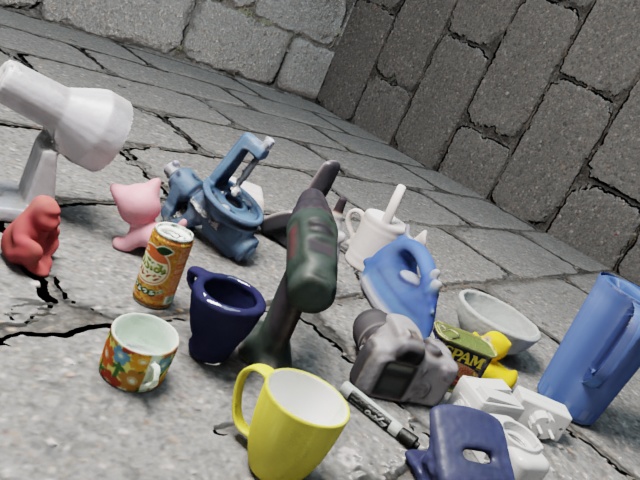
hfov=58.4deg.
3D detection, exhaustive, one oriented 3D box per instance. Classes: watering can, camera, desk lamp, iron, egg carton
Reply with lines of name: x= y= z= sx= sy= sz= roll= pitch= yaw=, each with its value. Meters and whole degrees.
watering can: x=0.142 y=-0.024 z=1.205 sx=0.173 sy=0.194 sz=0.101 roll=20 pitch=19 yaw=-12
camera: x=0.112 y=0.154 z=0.827 sx=0.143 sy=0.101 sz=0.136 roll=17 pitch=20 yaw=-21
desk lamp: x=-0.393 y=-0.133 z=0.812 sx=0.204 sy=0.213 sz=0.117 roll=7 pitch=25 yaw=-41
iron: x=0.170 y=0.077 z=1.045 sx=0.119 sy=0.141 sz=0.257 roll=17 pitch=20 yaw=-21
egg carton: x=-0.168 y=-0.078 z=1.166 sx=0.107 sy=0.069 sz=0.150 roll=18 pitch=19 yaw=-17

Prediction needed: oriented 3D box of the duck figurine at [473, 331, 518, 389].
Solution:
duck figurine: x=0.285 y=0.196 z=0.951 sx=0.104 sy=0.086 sz=0.078 roll=30 pitch=19 yaw=18

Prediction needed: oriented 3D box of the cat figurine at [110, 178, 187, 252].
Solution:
cat figurine: x=-0.256 y=-0.033 z=0.858 sx=0.127 sy=0.118 sz=0.067 roll=28 pitch=19 yaw=11

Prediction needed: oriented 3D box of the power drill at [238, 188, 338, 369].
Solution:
power drill: x=-0.036 y=0.055 z=0.746 sx=0.076 sy=0.208 sz=0.229 roll=19 pitch=19 yaw=-15

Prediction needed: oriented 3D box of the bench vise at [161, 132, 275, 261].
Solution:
bench vise: x=-0.174 y=-0.096 z=0.971 sx=0.207 sy=0.220 sz=0.121 roll=23 pitch=18 yaw=-2

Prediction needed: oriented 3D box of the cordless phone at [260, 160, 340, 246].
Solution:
cordless phone: x=-0.033 y=-0.083 z=1.164 sx=0.094 sy=0.185 sz=0.148 roll=32 pitch=20 yaw=22

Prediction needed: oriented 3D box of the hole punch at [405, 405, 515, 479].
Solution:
hole punch: x=0.168 y=0.252 z=0.645 sx=0.109 sy=0.091 sz=0.101 roll=17 pitch=20 yaw=-21

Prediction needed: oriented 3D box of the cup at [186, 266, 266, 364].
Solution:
cup: x=-0.132 y=0.094 z=0.699 sx=0.117 sy=0.095 sz=0.092 roll=34 pitch=21 yaw=26

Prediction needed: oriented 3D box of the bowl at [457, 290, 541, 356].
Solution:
bowl: x=0.327 y=0.169 z=1.093 sx=0.167 sy=0.075 sz=0.167 roll=22 pitch=19 yaw=-7

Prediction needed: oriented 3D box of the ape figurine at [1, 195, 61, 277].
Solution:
ape figurine: x=-0.354 y=-0.012 z=0.720 sx=0.076 sy=0.092 sz=0.078 roll=27 pitch=19 yaw=9

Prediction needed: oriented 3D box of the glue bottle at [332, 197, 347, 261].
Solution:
glue bottle: x=0.009 y=0.004 z=0.998 sx=0.078 sy=0.173 sz=0.037 roll=24 pitch=18 yaw=0
